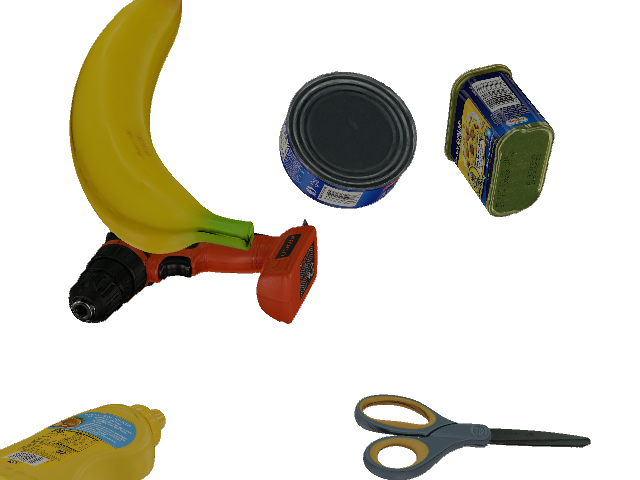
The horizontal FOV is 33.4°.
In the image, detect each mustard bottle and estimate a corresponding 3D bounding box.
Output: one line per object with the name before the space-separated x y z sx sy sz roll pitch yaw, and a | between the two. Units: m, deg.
mustard bottle | -0.190 0.175 0.853 0.096 0.058 0.191 5 15 30

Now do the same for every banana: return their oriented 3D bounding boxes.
banana | -0.085 -0.057 0.509 0.069 0.198 0.037 -5 -43 -16

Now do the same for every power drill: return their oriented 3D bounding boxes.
power drill | -0.106 0.025 0.934 0.188 0.057 0.184 8 30 14

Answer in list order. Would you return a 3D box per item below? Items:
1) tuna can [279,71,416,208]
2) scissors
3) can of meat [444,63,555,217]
tuna can | 0.017 -0.064 0.692 0.086 0.086 0.034 0 -23 -14
scissors | 0.123 0.177 0.902 0.202 0.016 0.096 13 40 11
can of meat | 0.151 -0.083 0.905 0.057 0.102 0.084 -14 47 -14
